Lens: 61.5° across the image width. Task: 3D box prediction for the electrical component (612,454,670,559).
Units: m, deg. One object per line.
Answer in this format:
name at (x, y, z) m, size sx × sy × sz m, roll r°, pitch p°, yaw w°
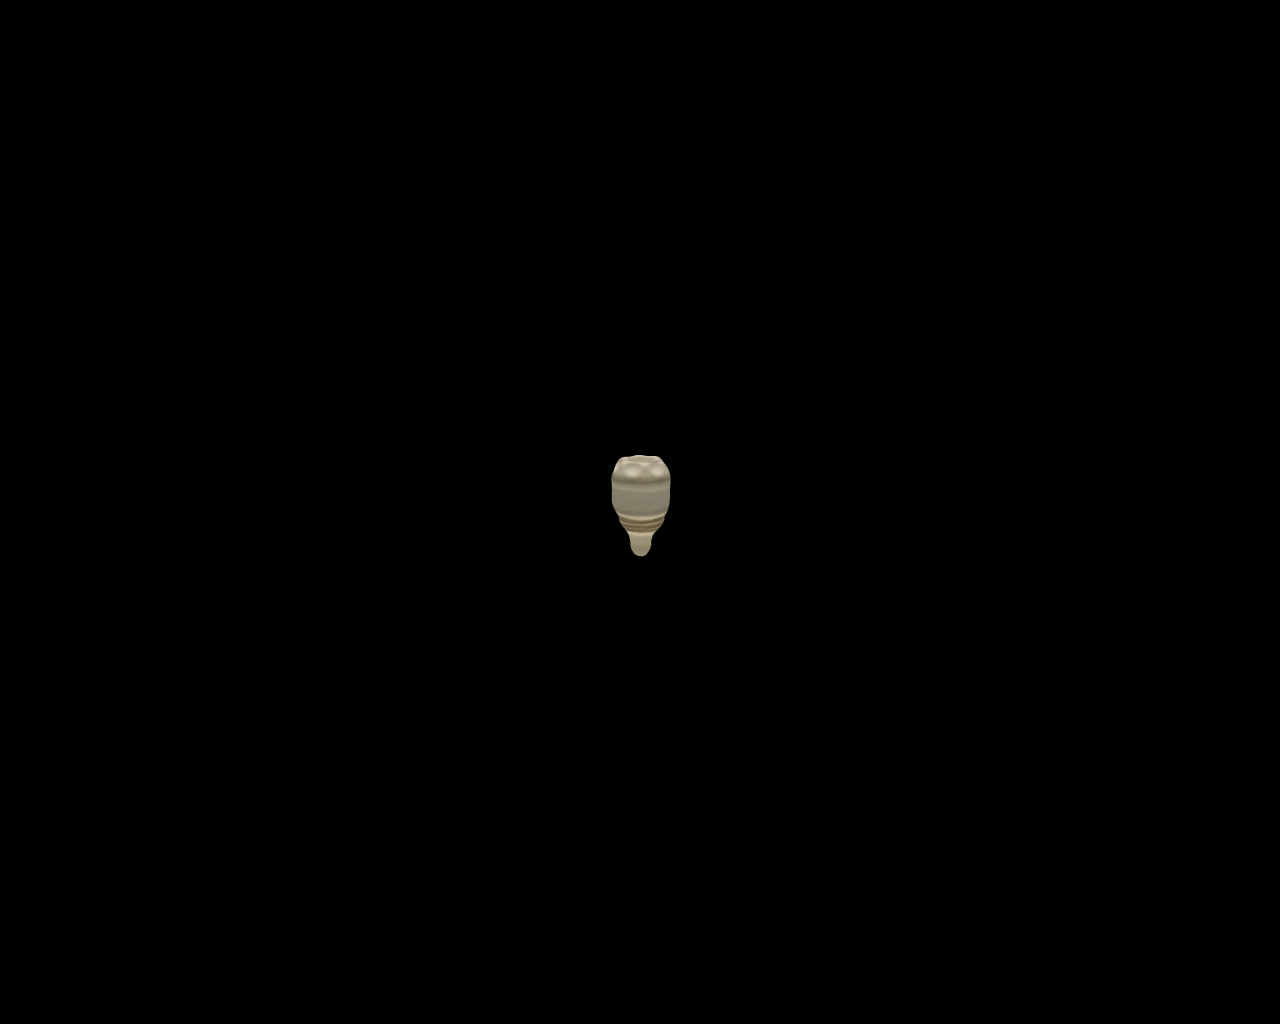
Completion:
electrical component at (0.001, -0.003, 0.650) m, size 0.035 × 0.061 × 0.035 m, roll 0°, pitch 14°, yaw 0°
